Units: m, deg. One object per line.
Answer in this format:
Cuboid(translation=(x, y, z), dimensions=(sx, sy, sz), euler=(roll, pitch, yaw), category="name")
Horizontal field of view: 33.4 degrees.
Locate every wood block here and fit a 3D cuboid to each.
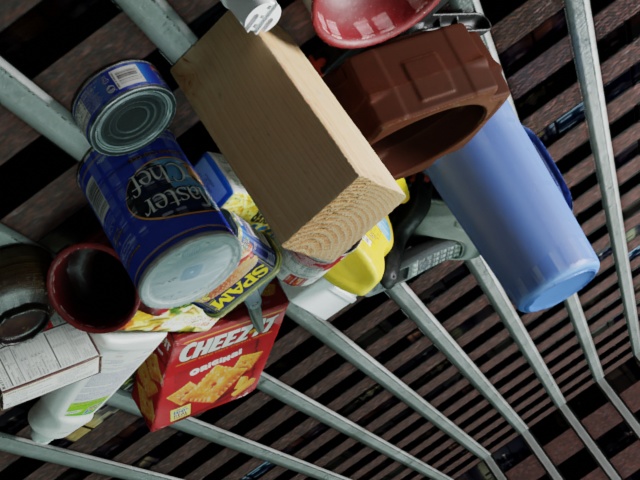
Cuboid(translation=(-0.029, -0.092, 0.919), dimensions=(0.091, 0.206, 0.090), euler=(-42, 153, 17), category="wood block")

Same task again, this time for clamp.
Cuboid(translation=(0.088, -0.216, 1.030), dimensions=(0.209, 0.036, 0.164), euler=(-25, 160, -12), category="clamp")
Cuboid(translation=(0.083, -0.010, 1.327), dimensions=(0.039, 0.120, 0.171), euler=(44, 63, -30), category="clamp")

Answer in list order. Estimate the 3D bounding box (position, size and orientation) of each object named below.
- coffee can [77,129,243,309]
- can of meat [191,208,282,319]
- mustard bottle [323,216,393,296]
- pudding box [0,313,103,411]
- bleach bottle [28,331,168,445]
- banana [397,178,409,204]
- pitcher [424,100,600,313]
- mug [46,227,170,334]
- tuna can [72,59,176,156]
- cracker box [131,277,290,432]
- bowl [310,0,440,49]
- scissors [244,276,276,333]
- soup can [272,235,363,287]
Cuboid(translation=(-0.148, -0.022, 0.980), dimensions=(0.102, 0.140, 0.103), euler=(-26, 154, -15), category="coffee can")
Cuboid(translation=(-0.101, 0.022, 1.056), dimensions=(0.102, 0.057, 0.083), euler=(-38, 148, 9), category="can of meat")
Cuboid(translation=(0.040, -0.011, 1.239), dimensions=(0.058, 0.096, 0.191), euler=(-48, -174, 25), category="mustard bottle")
Cuboid(translation=(-0.295, 0.114, 1.107), dimensions=(0.113, 0.090, 0.039), euler=(-21, 151, -26), category="pudding box")
Cuboid(translation=(-0.280, 0.163, 1.244), dimensions=(0.102, 0.068, 0.251), euler=(-1, 142, -47), category="bleach bottle")
Cuboid(translation=(0.047, -0.072, 1.218), dimensions=(0.197, 0.037, 0.070), euler=(-9, 107, -55), category="banana")
Cuboid(translation=(0.232, -0.042, 1.268), dimensions=(0.149, 0.243, 0.145), euler=(-30, 159, 5), category="pitcher")
Cuboid(translation=(-0.198, 0.039, 1.045), dimensions=(0.081, 0.117, 0.093), euler=(-66, 179, -69), category="mug")
Cuboid(translation=(-0.168, -0.113, 0.922), dimensions=(0.086, 0.034, 0.086), euler=(-28, 155, -15), category="tuna can")
Cuboid(translation=(-0.142, 0.141, 1.353), dimensions=(0.163, 0.072, 0.214), euler=(-18, 150, -30), category="cracker box")
Cuboid(translation=(0.050, -0.243, 0.923), dimensions=(0.162, 0.055, 0.162), euler=(-27, 154, -15), category="bowl")
Cuboid(translation=(-0.063, 0.055, 1.206), dimensions=(0.096, 0.016, 0.201), euler=(-36, 156, 2), category="scissors")
Cuboid(translation=(-0.007, 0.001, 1.088), dimensions=(0.068, 0.068, 0.102), euler=(-18, 168, -29), category="soup can")
